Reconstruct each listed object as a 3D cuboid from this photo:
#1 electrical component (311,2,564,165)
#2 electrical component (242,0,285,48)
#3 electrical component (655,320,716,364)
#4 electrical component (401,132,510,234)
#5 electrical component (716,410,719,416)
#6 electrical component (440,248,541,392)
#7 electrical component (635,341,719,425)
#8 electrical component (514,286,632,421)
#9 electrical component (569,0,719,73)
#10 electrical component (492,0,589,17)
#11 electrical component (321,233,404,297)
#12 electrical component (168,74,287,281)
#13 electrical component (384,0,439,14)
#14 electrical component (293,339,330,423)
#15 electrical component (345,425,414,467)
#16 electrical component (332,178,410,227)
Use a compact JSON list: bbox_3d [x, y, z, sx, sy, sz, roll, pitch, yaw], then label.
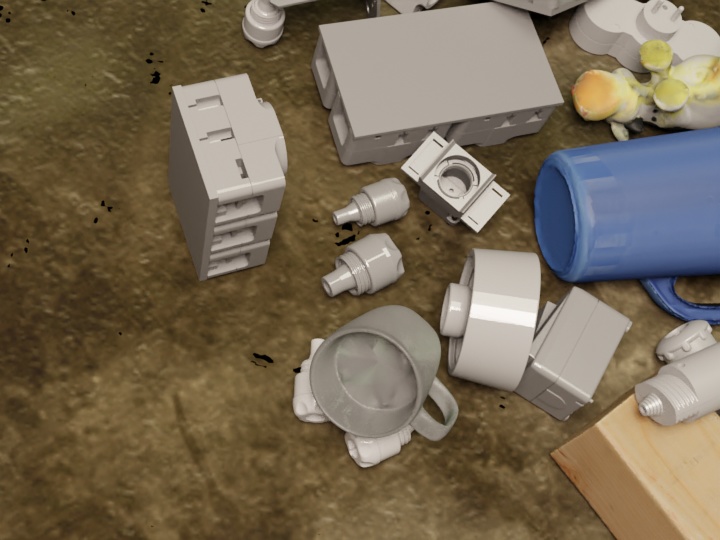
[{"bbox_3d":[0.063,-0.158,0.915,0.186,0.060,0.105,-11,71,-17],"label":"electrical component"},{"bbox_3d":[-0.080,-0.216,0.906,0.035,0.061,0.035,4,67,-11],"label":"electrical component"},{"bbox_3d":[0.275,0.075,0.876,0.048,0.048,0.062,-33,88,-22],"label":"electrical component"},{"bbox_3d":[0.076,-0.068,0.878,0.081,0.064,0.042,41,81,6],"label":"electrical component"},{"bbox_3d":[0.320,0.118,0.836,0.100,0.099,0.048,-5,73,-3],"label":"electrical component"},{"bbox_3d":[0.094,0.035,0.819,0.060,0.108,0.108,10,66,-2],"label":"electrical component"},{"bbox_3d":[0.233,0.084,0.762,0.081,0.043,0.043,-20,74,-20],"label":"electrical component"},{"bbox_3d":[0.164,0.059,0.847,0.061,0.061,0.096,32,65,2],"label":"electrical component"},{"bbox_3d":[0.267,-0.220,0.978,0.138,0.073,0.052,22,65,-3],"label":"electrical component"},{"bbox_3d":[0.171,-0.278,0.942,0.089,0.061,0.150,25,37,31],"label":"electrical component"},{"bbox_3d":[0.000,0.000,0.845,0.062,0.043,0.043,-28,76,-20],"label":"electrical component"},{"bbox_3d":[-0.098,-0.065,0.791,0.062,0.150,0.089,-15,72,-17],"label":"electrical component"},{"bbox_3d":[0.082,-0.303,0.962,0.062,0.089,0.150,40,66,6],"label":"electrical component"},{"bbox_3d":[-0.032,0.082,0.809,0.035,0.035,0.061,6,65,-10],"label":"electrical component"},{"bbox_3d":[0.021,0.122,0.805,0.061,0.035,0.035,-21,74,-21],"label":"electrical component"},{"bbox_3d":[0.007,-0.051,0.873,0.061,0.035,0.035,-20,74,-17],"label":"electrical component"}]
